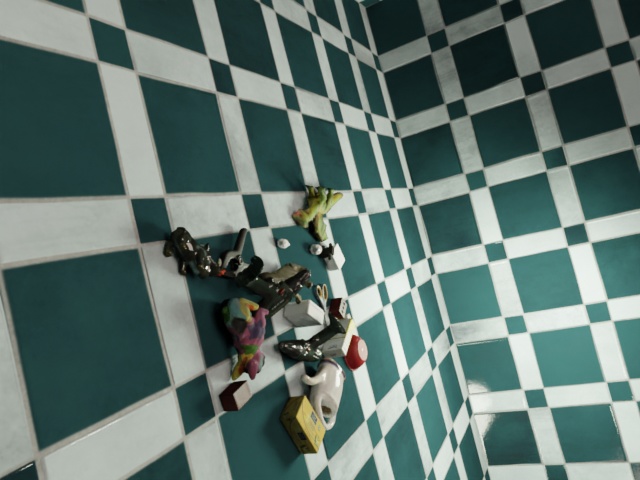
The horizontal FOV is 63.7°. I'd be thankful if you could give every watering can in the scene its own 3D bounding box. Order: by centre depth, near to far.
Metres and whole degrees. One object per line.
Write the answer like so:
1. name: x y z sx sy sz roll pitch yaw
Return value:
1. watering can: 0.013 0.515 1.822 0.230 0.104 0.340 -71 151 -48

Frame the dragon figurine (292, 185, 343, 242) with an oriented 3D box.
1. dragon figurine: 0.007 -0.112 2.223 0.410 0.122 0.243 6 88 -59
